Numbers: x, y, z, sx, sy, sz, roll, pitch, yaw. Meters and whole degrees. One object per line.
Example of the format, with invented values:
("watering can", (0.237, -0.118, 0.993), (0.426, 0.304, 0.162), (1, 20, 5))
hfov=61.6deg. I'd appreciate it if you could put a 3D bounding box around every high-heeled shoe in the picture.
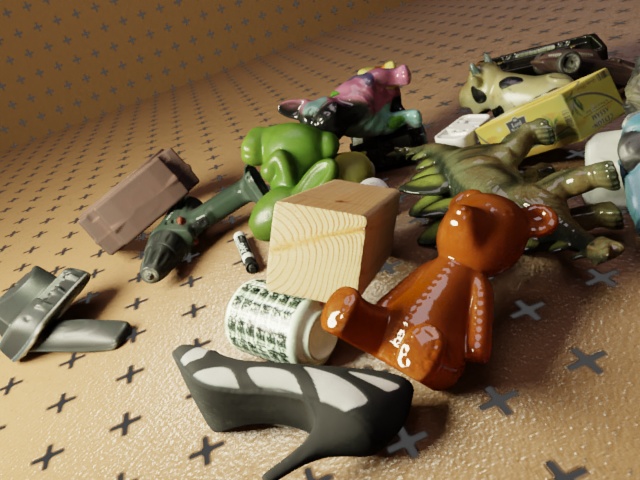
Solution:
("high-heeled shoe", (-0.038, 0.124, 0.496), (0.145, 0.086, 0.249), (-29, 33, -25))

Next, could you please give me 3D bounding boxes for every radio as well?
("radio", (0.412, -0.317, 1.017), (0.230, 0.073, 0.131), (-6, 30, 24))

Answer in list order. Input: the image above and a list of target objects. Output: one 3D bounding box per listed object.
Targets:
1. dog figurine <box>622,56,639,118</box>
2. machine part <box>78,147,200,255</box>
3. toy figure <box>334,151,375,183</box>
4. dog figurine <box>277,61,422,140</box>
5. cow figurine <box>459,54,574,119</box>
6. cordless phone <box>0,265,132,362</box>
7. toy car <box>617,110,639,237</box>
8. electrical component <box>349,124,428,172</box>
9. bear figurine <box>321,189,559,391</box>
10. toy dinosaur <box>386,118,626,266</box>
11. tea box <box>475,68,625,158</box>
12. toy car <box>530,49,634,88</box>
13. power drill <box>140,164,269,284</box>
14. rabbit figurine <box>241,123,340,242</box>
("dog figurine", (0.452, -0.177, 0.604), (0.172, 0.121, 0.190), (-2, 23, 41))
("machine part", (-0.321, -0.072, 0.945), (0.201, 0.087, 0.201), (-42, 17, -14))
("toy figure", (0.005, -0.102, 0.869), (0.180, 0.082, 0.089), (7, 15, 36))
("dog figurine", (0.041, -0.213, 0.883), (0.219, 0.108, 0.192), (-17, 22, -5))
("cow figurine", (0.314, -0.234, 0.871), (0.195, 0.127, 0.085), (14, 38, 43))
("cordless phone", (-0.337, 0.100, 0.749), (0.184, 0.088, 0.147), (0, 31, 11))
("toy car", (0.359, -0.050, 0.523), (0.109, 0.161, 0.103), (-11, -15, 30))
("electrical component", (0.122, -0.170, 0.951), (0.134, 0.058, 0.115), (-12, 30, 13))
("bear figurine", (0.113, 0.027, 0.466), (0.120, 0.131, 0.196), (26, 83, 41))
("toy dinosaur", (0.203, -0.068, 0.668), (0.199, 0.105, 0.472), (-22, 23, 1))
("tea box", (0.314, -0.164, 0.748), (0.098, 0.068, 0.170), (-30, 8, -19))
("toy car", (0.445, -0.279, 0.874), (0.202, 0.053, 0.089), (9, 20, -9))
("power drill", (-0.175, -0.031, 0.849), (0.207, 0.086, 0.232), (-34, 21, 9))
("rabbit figurine", (-0.034, -0.069, 0.758), (0.159, 0.121, 0.170), (0, 58, 25))
